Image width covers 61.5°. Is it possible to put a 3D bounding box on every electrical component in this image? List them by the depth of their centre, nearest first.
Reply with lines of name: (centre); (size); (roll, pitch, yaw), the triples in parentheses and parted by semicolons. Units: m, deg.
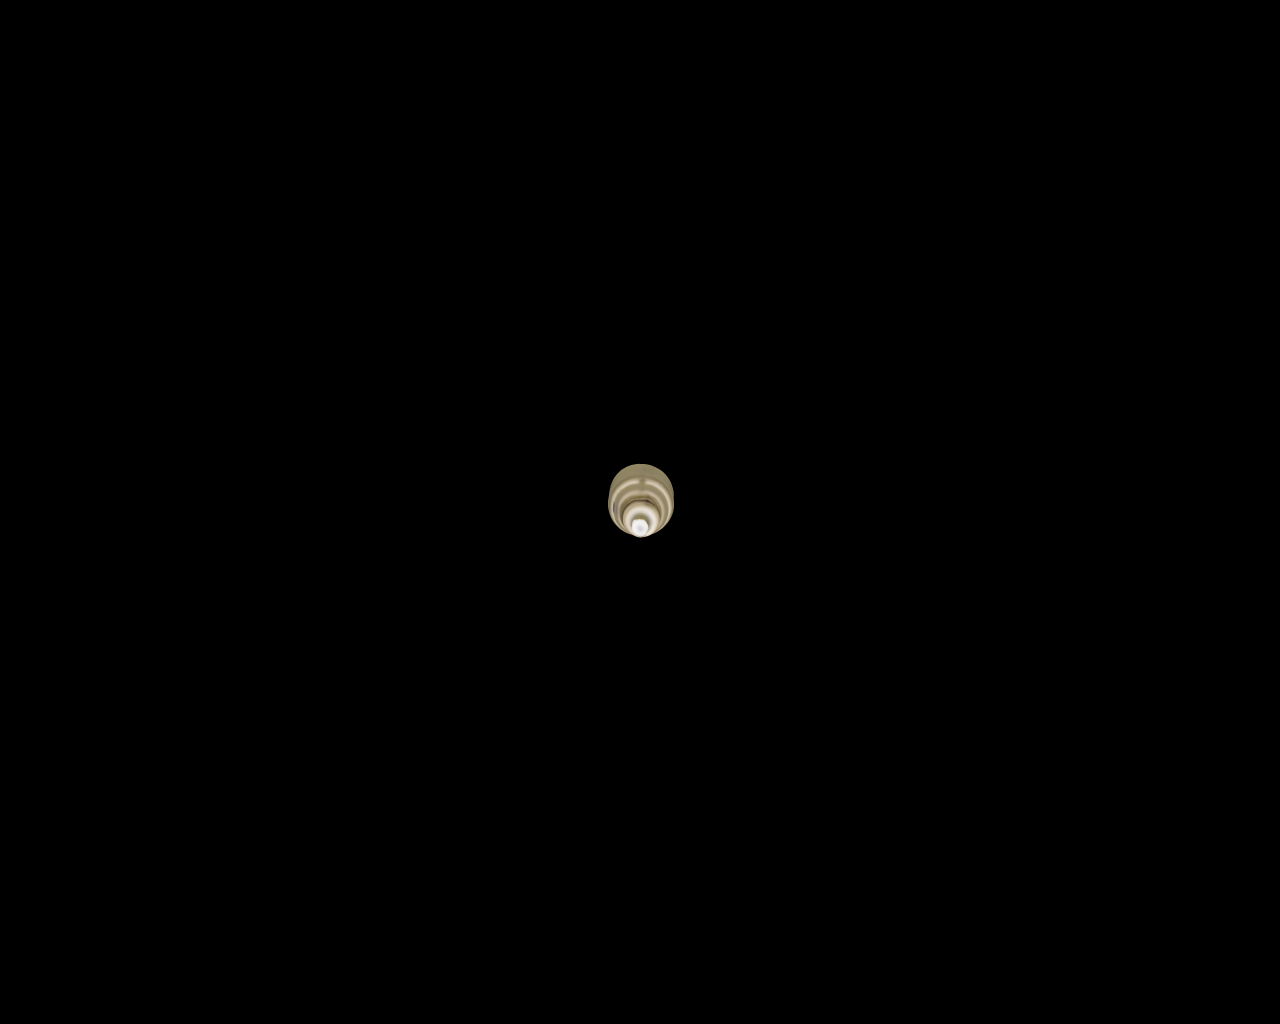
electrical component: (0.001, -0.003, 0.650); (0.040, 0.040, 0.078); (0, 18, 0)
